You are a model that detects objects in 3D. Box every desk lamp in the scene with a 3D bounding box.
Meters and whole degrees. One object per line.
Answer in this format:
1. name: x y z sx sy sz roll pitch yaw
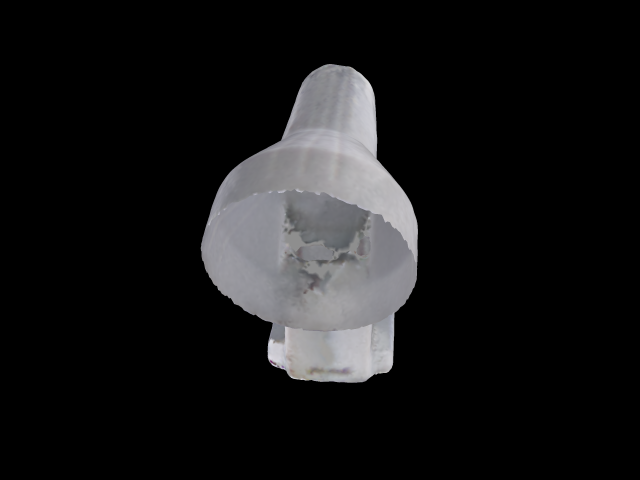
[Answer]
1. desk lamp: 0.004 0.001 0.400 0.118 0.214 0.203 3 33 6
